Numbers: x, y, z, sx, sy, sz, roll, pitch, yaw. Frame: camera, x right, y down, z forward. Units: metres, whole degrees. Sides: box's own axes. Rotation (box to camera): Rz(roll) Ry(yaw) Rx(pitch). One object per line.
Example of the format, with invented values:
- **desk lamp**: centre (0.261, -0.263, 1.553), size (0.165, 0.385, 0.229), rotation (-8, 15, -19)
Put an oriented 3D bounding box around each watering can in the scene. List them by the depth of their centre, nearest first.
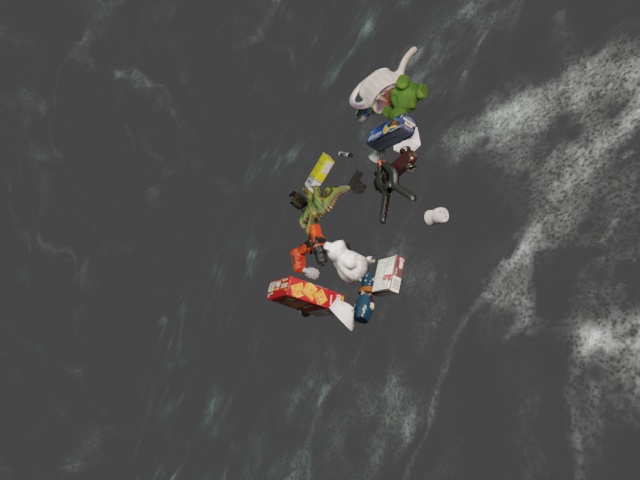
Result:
- **watering can**: centre (0.272, -0.616, 2.012), size (0.346, 0.102, 0.229), rotation (-36, 45, 7)

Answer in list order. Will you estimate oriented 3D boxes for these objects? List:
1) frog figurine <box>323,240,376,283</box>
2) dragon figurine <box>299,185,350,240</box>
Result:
- **frog figurine**: centre (0.081, 0.068, 1.673), size (0.137, 0.158, 0.123), rotation (5, 73, 65)
- **dragon figurine**: centre (0.006, -0.106, 2.110), size (0.411, 0.122, 0.243), rotation (-172, 89, -67)
